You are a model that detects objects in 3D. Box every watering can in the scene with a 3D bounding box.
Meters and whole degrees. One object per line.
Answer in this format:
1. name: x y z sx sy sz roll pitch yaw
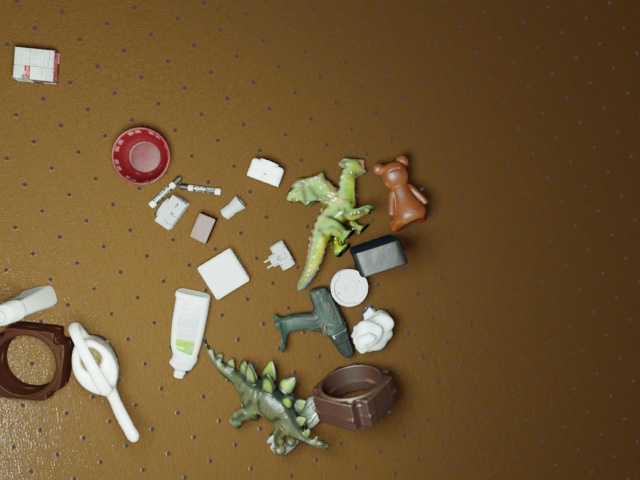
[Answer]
1. watering can: -0.589 0.376 1.401 0.105 0.223 0.346 -28 95 -20

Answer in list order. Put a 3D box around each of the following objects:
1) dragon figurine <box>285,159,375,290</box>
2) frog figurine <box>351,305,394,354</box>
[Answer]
1. dragon figurine: 0.005 -0.076 1.504 0.411 0.121 0.244 -45 78 -3
2. frog figurine: 0.156 0.269 1.484 0.137 0.160 0.122 -39 97 -1
